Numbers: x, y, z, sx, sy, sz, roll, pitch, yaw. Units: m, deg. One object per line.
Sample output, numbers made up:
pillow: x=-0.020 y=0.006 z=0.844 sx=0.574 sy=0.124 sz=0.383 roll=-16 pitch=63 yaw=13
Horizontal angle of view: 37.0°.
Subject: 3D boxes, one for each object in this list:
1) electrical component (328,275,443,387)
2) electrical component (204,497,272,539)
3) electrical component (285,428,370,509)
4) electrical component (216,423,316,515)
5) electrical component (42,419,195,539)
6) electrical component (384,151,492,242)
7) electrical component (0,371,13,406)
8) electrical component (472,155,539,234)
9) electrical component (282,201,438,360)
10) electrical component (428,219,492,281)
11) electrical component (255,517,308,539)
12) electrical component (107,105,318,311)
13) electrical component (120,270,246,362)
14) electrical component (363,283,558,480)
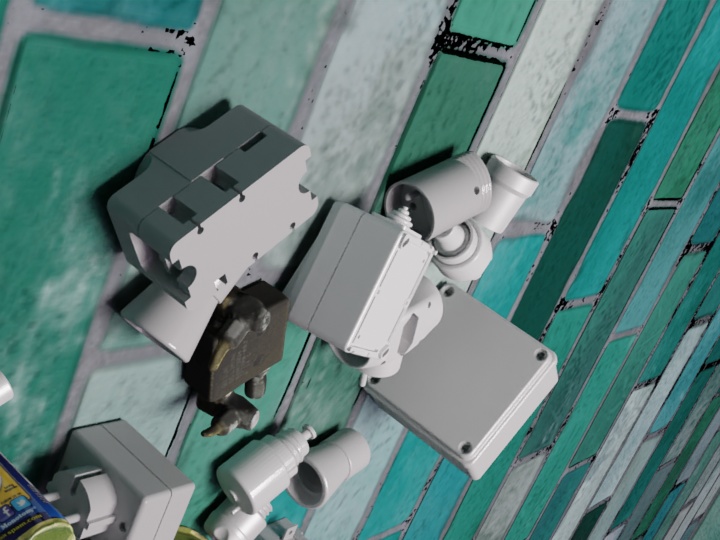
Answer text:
electrical component: x=0.014 y=0.049 z=0.760 sx=0.077 sy=0.043 sz=0.079 roll=-26 pitch=139 yaw=-42
electrical component: x=-0.078 y=0.168 z=0.755 sx=0.061 sy=0.035 sz=0.035 roll=-45 pitch=150 yaw=-22
electrical component: x=-0.023 y=0.146 z=0.809 sx=0.065 sy=0.044 sz=0.044 roll=-25 pitch=140 yaw=-50
electrical component: x=-0.062 y=0.133 z=0.736 sx=0.078 sy=0.040 sz=0.040 roll=-36 pitch=146 yaw=-30
electrical component: x=-0.143 y=0.123 z=0.579 sx=0.077 sy=0.066 sz=0.047 roll=-5 pitch=124 yaw=-54
electrical component: x=0.059 y=-0.051 z=0.724 sx=0.081 sy=0.043 sz=0.043 roll=-28 pitch=141 yaw=-40
electrical component: x=-0.186 y=0.067 z=0.481 sx=0.062 sy=0.043 sz=0.043 roll=-36 pitch=145 yaw=-34
electrical component: x=0.102 y=-0.055 z=0.790 sx=0.040 sy=0.040 sz=0.046 roll=5 pitch=120 yaw=-58
electrical component: x=0.000 y=0.000 z=0.675 sx=0.096 sy=0.061 sz=0.062 roll=-64 pitch=156 yaw=1
electrical component: x=0.068 y=-0.019 z=0.771 sx=0.043 sy=0.043 sz=0.062 roll=-53 pitch=150 yaw=-4
electrical component: x=-0.057 y=0.228 z=0.826 sx=0.048 sy=0.055 sz=0.066 roll=-7 pitch=126 yaw=-54
electrical component: x=-0.074 y=-0.034 z=0.532 sx=0.089 sy=0.056 sz=0.050 roll=-41 pitch=148 yaw=-25
electrical component: x=-0.090 y=0.010 z=0.570 sx=0.065 sy=0.044 sz=0.044 roll=-54 pitch=151 yaw=-12
electrical component: x=0.078 y=0.084 z=0.826 sx=0.108 sy=0.109 sz=0.056 roll=-49 pitch=153 yaw=-12
